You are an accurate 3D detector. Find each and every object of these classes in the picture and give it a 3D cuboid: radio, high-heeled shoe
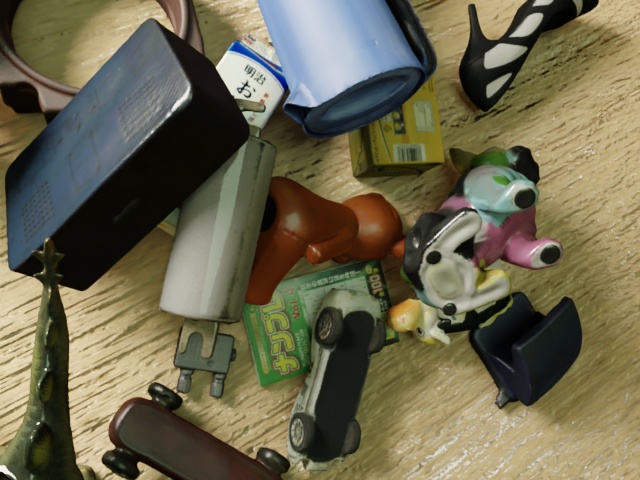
[{"bbox_3d":[-0.180,-0.073,0.475,0.229,0.073,0.131,-38,55,15],"label":"radio"},{"bbox_3d":[0.297,-0.262,0.732,0.249,0.086,0.145,-13,91,-15],"label":"high-heeled shoe"}]

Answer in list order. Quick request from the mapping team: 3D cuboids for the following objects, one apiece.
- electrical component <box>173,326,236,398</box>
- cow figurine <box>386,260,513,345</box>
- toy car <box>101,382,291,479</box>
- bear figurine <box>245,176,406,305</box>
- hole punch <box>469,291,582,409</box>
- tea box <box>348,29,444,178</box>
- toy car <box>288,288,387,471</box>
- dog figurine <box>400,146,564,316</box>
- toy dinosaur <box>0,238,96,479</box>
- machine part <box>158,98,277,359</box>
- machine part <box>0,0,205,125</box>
[{"bbox_3d":[-0.122,0.118,0.575,0.063,0.021,0.094,12,79,-17],"label":"electrical component"},{"bbox_3d":[0.158,0.081,0.650,0.167,0.068,0.098,-32,101,-20],"label":"cow figurine"},{"bbox_3d":[-0.120,0.226,0.547,0.202,0.053,0.089,34,56,-12],"label":"toy car"},{"bbox_3d":[0.002,-0.004,0.598,0.195,0.132,0.120,9,42,-46],"label":"bear figurine"},{"bbox_3d":[0.270,0.136,0.670,0.142,0.092,0.115,-36,99,-23],"label":"hole punch"},{"bbox_3d":[0.085,-0.166,0.654,0.098,0.068,0.169,-3,83,-19],"label":"tea box"},{"bbox_3d":[0.017,0.153,0.589,0.073,0.056,0.201,15,90,-27],"label":"toy car"},{"bbox_3d":[0.171,-0.031,0.611,0.191,0.219,0.108,-33,109,14],"label":"dog figurine"},{"bbox_3d":[-0.237,0.237,0.431,0.105,0.198,0.471,3,84,-21],"label":"toy dinosaur"},{"bbox_3d":[-0.094,-0.013,0.497,0.079,0.079,0.243,12,88,-17],"label":"machine part"},{"bbox_3d":[-0.230,-0.219,0.548,0.201,0.087,0.201,-14,87,-21],"label":"machine part"}]
